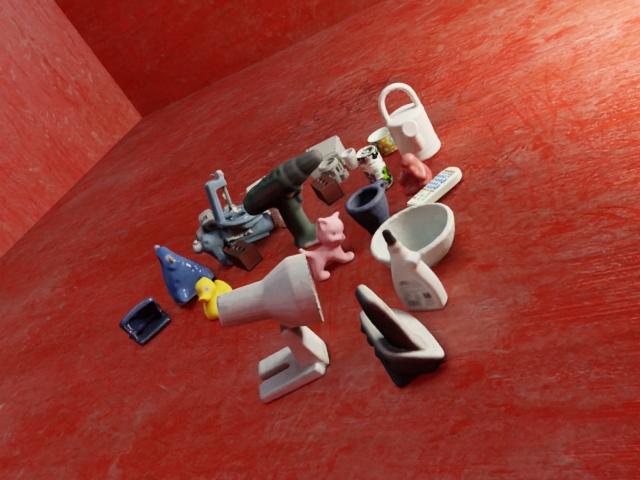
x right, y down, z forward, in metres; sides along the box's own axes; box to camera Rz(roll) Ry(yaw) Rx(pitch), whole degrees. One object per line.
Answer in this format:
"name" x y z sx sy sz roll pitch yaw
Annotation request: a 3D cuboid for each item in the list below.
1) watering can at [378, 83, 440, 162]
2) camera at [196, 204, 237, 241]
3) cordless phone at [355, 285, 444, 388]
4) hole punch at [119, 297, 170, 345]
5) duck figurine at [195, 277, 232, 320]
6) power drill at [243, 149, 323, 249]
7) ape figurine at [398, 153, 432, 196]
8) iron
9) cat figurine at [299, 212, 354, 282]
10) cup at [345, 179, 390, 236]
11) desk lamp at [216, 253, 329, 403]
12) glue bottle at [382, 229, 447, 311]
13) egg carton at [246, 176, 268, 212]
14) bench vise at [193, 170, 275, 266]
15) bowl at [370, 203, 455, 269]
"watering can" 0.213 -0.288 1.386 0.101 0.194 0.172 -37 29 -6
"camera" -0.289 -0.053 1.629 0.143 0.101 0.136 -34 28 -2
"cordless phone" 0.101 0.119 0.879 0.094 0.185 0.147 -35 29 -4
"hole punch" -0.446 0.191 1.420 0.109 0.091 0.100 -44 30 -18
"duck figurine" -0.253 0.123 1.336 0.077 0.086 0.104 -21 31 21
"power drill" -0.053 -0.086 1.328 0.229 0.209 0.075 -22 31 20
"ape figurine" 0.209 -0.154 1.290 0.076 0.092 0.077 -39 29 -11
"iron" -0.381 0.068 1.491 0.119 0.142 0.257 -42 30 -16
"cat figurine" 0.011 0.004 1.218 0.128 0.118 0.067 -38 29 -9
"cup" 0.119 -0.065 1.241 0.091 0.095 0.118 1 43 46
"desk lamp" -0.065 0.145 0.976 0.203 0.214 0.117 -29 29 7
"glue bottle" 0.146 0.048 0.955 0.077 0.173 0.037 -9 37 37
"egg carton" -0.154 -0.127 1.640 0.107 0.069 0.150 -32 28 1
"bench vise" -0.242 -0.053 1.456 0.208 0.220 0.121 -47 31 -23
"bowl" 0.184 0.009 1.082 0.167 0.075 0.167 -25 30 15
